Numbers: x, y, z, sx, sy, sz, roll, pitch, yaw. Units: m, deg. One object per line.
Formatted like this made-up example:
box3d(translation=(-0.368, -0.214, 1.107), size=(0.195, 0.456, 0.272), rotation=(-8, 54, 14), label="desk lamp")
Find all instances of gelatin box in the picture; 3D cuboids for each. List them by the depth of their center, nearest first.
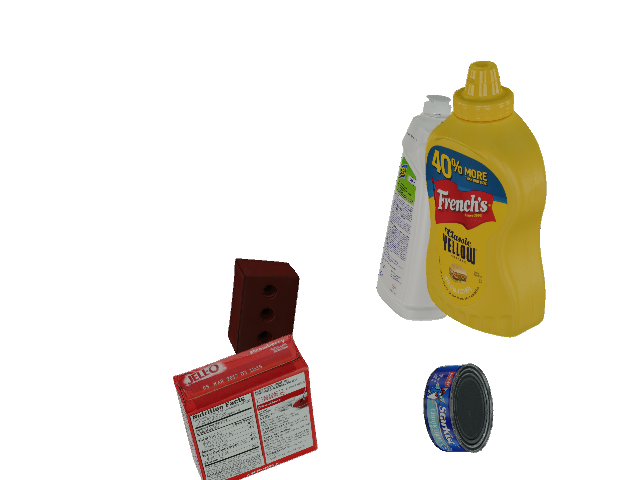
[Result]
box3d(translation=(-0.043, 0.101, 0.622), size=(0.073, 0.089, 0.030), rotation=(-19, 48, -13), label="gelatin box")

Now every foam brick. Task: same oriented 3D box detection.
box3d(translation=(-0.053, 0.061, 0.983), size=(0.053, 0.078, 0.051), rotation=(3, 13, -14), label="foam brick")

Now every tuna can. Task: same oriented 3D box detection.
box3d(translation=(0.135, 0.164, 1.044), size=(0.034, 0.086, 0.085), rotation=(-8, -4, 35), label="tuna can")

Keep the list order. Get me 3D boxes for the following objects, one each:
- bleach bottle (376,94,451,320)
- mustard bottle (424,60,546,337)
box3d(translation=(0.121, -0.041, 1.235), size=(0.068, 0.251, 0.103), rotation=(-1, 22, -22), label="bleach bottle")
box3d(translation=(0.115, -0.032, 0.751), size=(0.058, 0.192, 0.096), rotation=(-21, 32, -30), label="mustard bottle")
